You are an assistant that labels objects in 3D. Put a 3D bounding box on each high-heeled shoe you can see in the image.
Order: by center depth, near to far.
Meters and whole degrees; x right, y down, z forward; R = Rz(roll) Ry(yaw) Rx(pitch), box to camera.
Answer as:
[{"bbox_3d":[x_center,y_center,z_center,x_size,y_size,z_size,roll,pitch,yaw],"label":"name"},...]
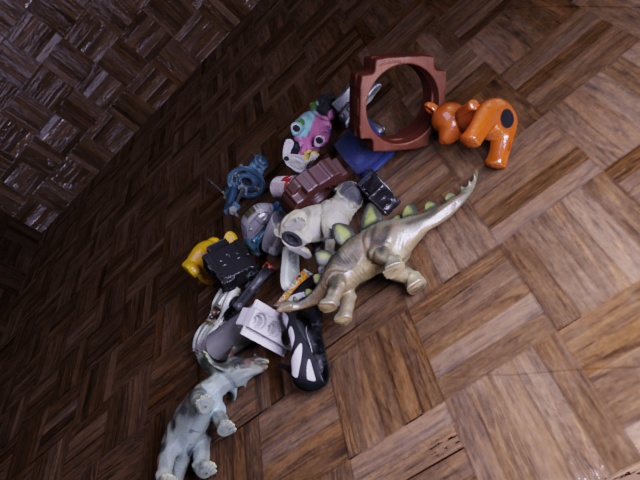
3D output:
[{"bbox_3d":[-0.009,0.177,1.086,0.145,0.086,0.248,-1,63,46],"label":"high-heeled shoe"}]

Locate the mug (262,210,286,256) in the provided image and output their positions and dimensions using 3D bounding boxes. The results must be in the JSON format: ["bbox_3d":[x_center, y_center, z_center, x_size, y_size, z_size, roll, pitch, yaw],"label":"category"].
[{"bbox_3d":[-0.106,-0.002,1.359,0.110,0.081,0.107,-82,19,-46],"label":"mug"}]

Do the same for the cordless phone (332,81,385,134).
[{"bbox_3d":[0.130,-0.344,1.418,0.146,0.088,0.184,-49,44,7],"label":"cordless phone"}]

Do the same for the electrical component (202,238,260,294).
[{"bbox_3d":[-0.237,0.059,1.391,0.115,0.058,0.134,-28,59,-28],"label":"electrical component"}]

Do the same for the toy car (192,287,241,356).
[{"bbox_3d":[-0.266,0.208,1.382,0.074,0.056,0.201,4,62,52],"label":"toy car"}]

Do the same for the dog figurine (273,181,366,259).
[{"bbox_3d":[0.002,-0.062,1.215,0.121,0.172,0.190,98,-169,-50],"label":"dog figurine"}]

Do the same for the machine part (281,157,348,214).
[{"bbox_3d":[-0.012,-0.115,1.268,0.179,0.179,0.056,-43,74,14],"label":"machine part"}]

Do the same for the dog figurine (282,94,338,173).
[{"bbox_3d":[-0.019,-0.310,1.522,0.219,0.108,0.191,-66,2,-50],"label":"dog figurine"}]

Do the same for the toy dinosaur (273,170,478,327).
[{"bbox_3d":[0.117,0.017,1.031,0.471,0.104,0.199,-27,44,5],"label":"toy dinosaur"}]

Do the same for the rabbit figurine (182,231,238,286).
[{"bbox_3d":[-0.267,0.064,1.495,0.173,0.121,0.162,19,65,41],"label":"rabbit figurine"}]

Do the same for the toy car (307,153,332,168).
[{"bbox_3d":[-0.019,-0.135,1.408,0.089,0.053,0.202,-4,60,61],"label":"toy car"}]

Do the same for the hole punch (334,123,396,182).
[{"bbox_3d":[0.109,-0.221,1.303,0.142,0.092,0.116,-41,41,13],"label":"hole punch"}]

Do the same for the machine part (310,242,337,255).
[{"bbox_3d":[-0.003,-0.004,1.283,0.084,0.039,0.139,-59,35,6],"label":"machine part"}]

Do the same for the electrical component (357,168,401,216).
[{"bbox_3d":[0.124,-0.115,1.198,0.048,0.074,0.119,-45,38,10],"label":"electrical component"}]

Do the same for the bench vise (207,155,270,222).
[{"bbox_3d":[-0.250,-0.151,1.641,0.224,0.128,0.241,-26,35,32],"label":"bench vise"}]

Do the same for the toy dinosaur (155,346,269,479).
[{"bbox_3d":[-0.274,0.403,1.168,0.404,0.131,0.192,-56,21,2],"label":"toy dinosaur"}]

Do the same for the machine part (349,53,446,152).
[{"bbox_3d":[0.167,-0.302,1.179,0.201,0.200,0.087,-7,25,-13],"label":"machine part"}]

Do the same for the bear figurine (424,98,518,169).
[{"bbox_3d":[0.284,-0.218,1.065,0.196,0.120,0.132,10,71,55],"label":"bear figurine"}]

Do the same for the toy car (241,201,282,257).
[{"bbox_3d":[-0.157,-0.044,1.445,0.161,0.102,0.109,-49,34,8],"label":"toy car"}]

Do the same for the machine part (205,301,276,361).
[{"bbox_3d":[-0.188,0.215,1.265,0.243,0.079,0.079,-36,37,25],"label":"machine part"}]
